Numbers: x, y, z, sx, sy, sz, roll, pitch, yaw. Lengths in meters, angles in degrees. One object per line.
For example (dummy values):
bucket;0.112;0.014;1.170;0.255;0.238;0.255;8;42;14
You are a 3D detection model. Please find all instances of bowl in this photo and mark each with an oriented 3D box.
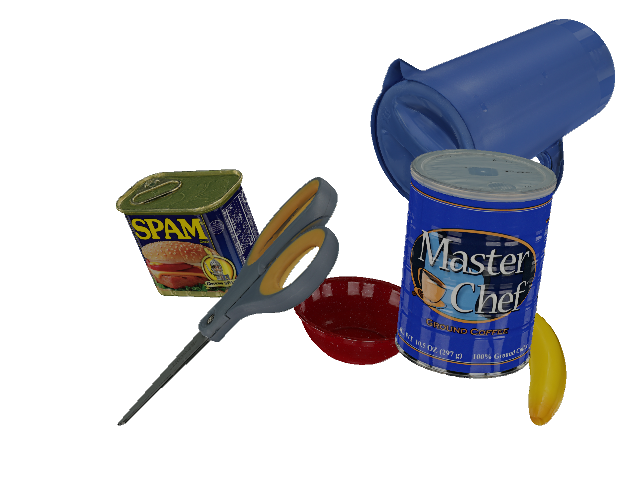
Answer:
bowl;0.046;0.102;1.279;0.162;0.055;0.162;4;25;-2

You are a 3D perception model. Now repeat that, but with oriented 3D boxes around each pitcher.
pitcher;0.181;-0.121;1.039;0.242;0.149;0.145;-29;46;-33

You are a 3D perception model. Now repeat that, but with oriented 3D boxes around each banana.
banana;0.222;0.120;1.134;0.069;0.037;0.198;-26;35;2

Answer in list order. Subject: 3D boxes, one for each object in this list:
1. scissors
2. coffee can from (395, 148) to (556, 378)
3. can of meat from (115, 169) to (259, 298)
scissors;-0.052;0.050;0.624;0.016;0.202;0.096;35;4;-25
coffee can;0.111;0.015;0.777;0.103;0.140;0.103;3;21;-1
can of meat;-0.096;-0.004;0.827;0.102;0.084;0.057;0;34;31
